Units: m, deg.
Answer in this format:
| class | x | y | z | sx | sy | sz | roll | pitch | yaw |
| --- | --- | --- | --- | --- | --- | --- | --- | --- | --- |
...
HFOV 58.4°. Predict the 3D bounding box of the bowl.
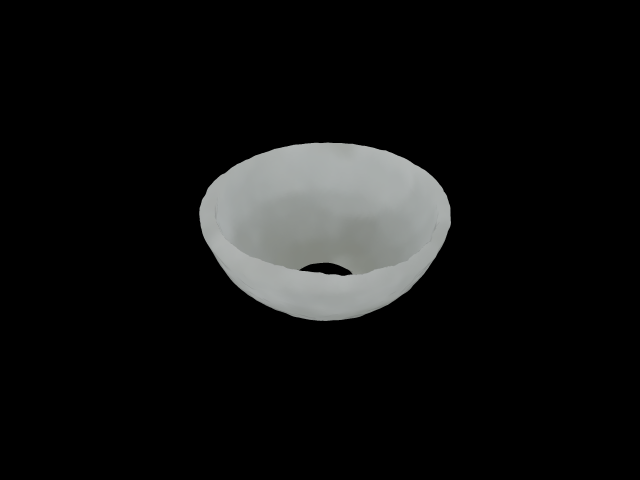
| class | x | y | z | sx | sy | sz | roll | pitch | yaw |
| --- | --- | --- | --- | --- | --- | --- | --- | --- | --- |
| bowl | 0.004 | 0.001 | 0.400 | 0.167 | 0.075 | 0.167 | 0 | 37 | 0 |
